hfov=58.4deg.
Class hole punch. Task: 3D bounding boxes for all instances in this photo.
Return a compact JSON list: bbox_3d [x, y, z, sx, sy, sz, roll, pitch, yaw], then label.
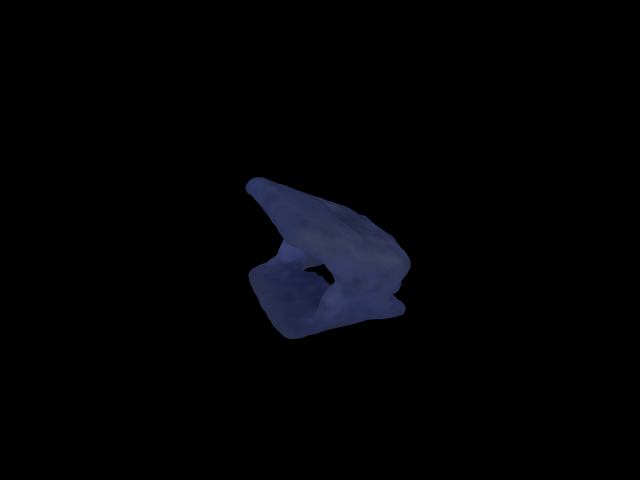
[{"bbox_3d":[0.004,0.001,0.400,0.101,0.091,0.108,-10,28,-20],"label":"hole punch"}]
